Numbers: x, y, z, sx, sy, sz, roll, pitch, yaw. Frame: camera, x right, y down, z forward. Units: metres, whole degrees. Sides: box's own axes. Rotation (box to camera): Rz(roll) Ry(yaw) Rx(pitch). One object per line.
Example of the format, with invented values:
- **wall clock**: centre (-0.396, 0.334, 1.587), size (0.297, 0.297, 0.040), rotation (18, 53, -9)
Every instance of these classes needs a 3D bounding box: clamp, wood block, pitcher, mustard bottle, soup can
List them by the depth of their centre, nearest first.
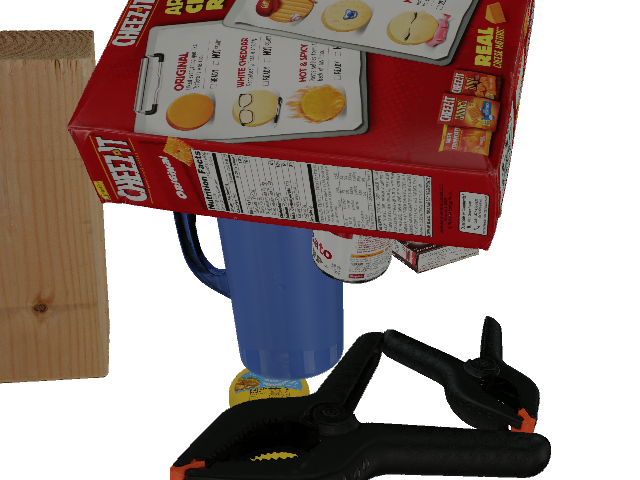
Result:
- **clamp**: centre (0.004, 0.109, 0.620), size (0.209, 0.036, 0.165), rotation (-9, 24, -27)
- **wood block**: centre (-0.184, -0.022, 0.674), size (0.090, 0.206, 0.090), rotation (-2, 22, -10)
- **soup can**: centre (0.029, -0.024, 0.844), size (0.068, 0.102, 0.068), rotation (2, 45, -2)
- **clamp**: centre (0.143, 0.116, 0.929), size (0.120, 0.039, 0.172), rotation (-16, 36, -26)
- **pitcher**: centre (-0.048, 0.012, 1.065), size (0.144, 0.243, 0.149), rotation (-20, 27, -35)
- **mustard bottle**: centre (-0.060, 0.192, 1.254), size (0.096, 0.058, 0.191), rotation (-4, 27, -3)

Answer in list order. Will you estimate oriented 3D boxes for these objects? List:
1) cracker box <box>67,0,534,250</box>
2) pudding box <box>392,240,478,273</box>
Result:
- **cracker box**: centre (-0.001, -0.086, 0.571), size (0.214, 0.164, 0.072), rotation (7, -36, 12)
- **pudding box**: centre (0.168, 0.004, 1.602), size (0.113, 0.039, 0.090), rotation (-18, 29, -22)
